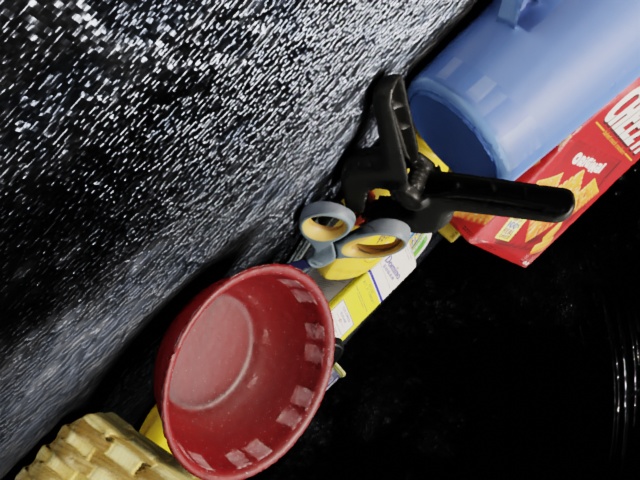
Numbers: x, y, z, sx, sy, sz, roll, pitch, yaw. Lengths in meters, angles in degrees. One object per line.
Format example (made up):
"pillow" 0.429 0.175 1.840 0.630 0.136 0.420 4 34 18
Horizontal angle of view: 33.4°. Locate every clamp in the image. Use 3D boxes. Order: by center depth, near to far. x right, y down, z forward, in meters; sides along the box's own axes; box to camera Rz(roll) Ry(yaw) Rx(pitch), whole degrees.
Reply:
"clamp" 0.066 -0.050 0.795 0.210 0.164 0.036 -15 -136 60

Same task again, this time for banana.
"banana" -0.136 0.179 1.005 0.069 0.037 0.198 -2 137 -26

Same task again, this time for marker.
"marker" -0.006 0.001 0.947 0.020 0.020 0.121 -41 170 -39

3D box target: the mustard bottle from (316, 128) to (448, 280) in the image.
"mustard bottle" 0.062 -0.043 0.946 0.096 0.058 0.192 -25 159 -40

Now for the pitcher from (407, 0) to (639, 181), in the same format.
"pitcher" 0.182 -0.159 0.815 0.242 0.149 0.145 -42 -173 -13

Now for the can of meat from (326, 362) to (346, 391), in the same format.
"can of meat" -0.034 0.157 1.305 0.084 0.102 0.057 -43 173 -10

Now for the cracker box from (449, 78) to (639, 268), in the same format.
"cracker box" 0.224 -0.077 1.001 0.214 0.072 0.164 -46 152 13

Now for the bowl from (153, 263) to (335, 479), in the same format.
"bowl" -0.064 0.088 0.764 0.161 0.055 0.162 -18 117 -42

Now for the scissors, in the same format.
"scissors" -0.011 0.005 0.896 0.202 0.096 0.016 -16 -125 47

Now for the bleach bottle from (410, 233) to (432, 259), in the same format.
"bleach bottle" 0.074 -0.004 1.214 0.102 0.068 0.250 -47 170 3

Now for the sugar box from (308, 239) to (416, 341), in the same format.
"sugar box" 0.007 0.055 1.043 0.094 0.048 0.176 8 -142 46
